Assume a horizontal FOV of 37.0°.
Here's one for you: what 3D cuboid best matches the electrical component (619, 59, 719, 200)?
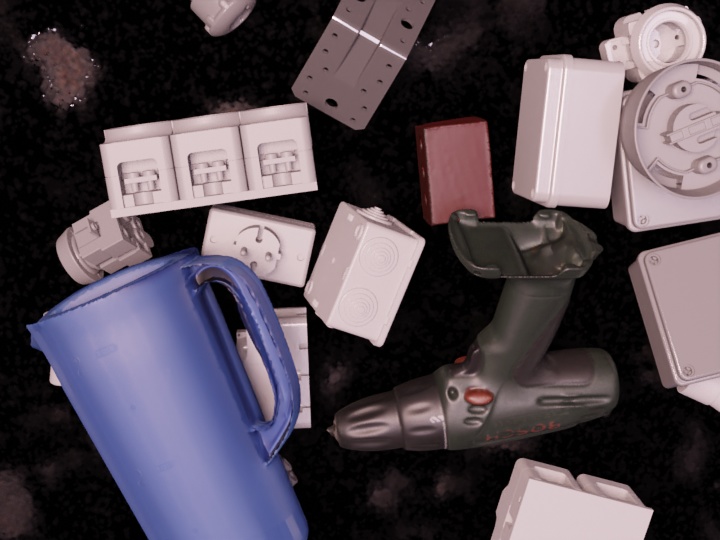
[{"bbox_3d":[0.238,-0.103,0.779,0.099,0.064,0.099,-1,100,-3],"label":"electrical component"}]

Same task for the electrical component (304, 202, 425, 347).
[{"bbox_3d":[0.000,0.000,0.826,0.048,0.100,0.099,19,99,-19],"label":"electrical component"}]

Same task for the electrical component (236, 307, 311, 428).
[{"bbox_3d":[-0.069,0.078,0.859,0.056,0.050,0.089,-2,100,-3],"label":"electrical component"}]

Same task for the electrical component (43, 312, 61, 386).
[{"bbox_3d":[-0.226,0.059,0.850,0.045,0.045,0.055,-6,100,-2],"label":"electrical component"}]

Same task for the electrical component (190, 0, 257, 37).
[{"bbox_3d":[-0.112,-0.211,0.810,0.048,0.048,0.062,-44,90,5],"label":"electrical component"}]

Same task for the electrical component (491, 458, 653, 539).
[{"bbox_3d":[0.158,0.262,0.900,0.105,0.060,0.186,15,99,-6],"label":"electrical component"}]

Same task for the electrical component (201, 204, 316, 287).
[{"bbox_3d":[-0.079,-0.017,0.829,0.083,0.075,0.047,12,99,-5],"label":"electrical component"}]

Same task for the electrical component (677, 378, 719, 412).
[{"bbox_3d":[0.297,0.097,0.889,0.065,0.044,0.044,24,98,-2],"label":"electrical component"}]

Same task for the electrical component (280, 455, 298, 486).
[{"bbox_3d":[-0.084,0.179,0.882,0.065,0.044,0.044,-41,100,0],"label":"electrical component"}]

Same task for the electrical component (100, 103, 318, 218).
[{"bbox_3d":[-0.111,-0.085,0.808,0.150,0.089,0.061,-8,100,-2],"label":"electrical component"}]

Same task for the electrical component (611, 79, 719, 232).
[{"bbox_3d":[0.253,-0.093,0.844,0.109,0.056,0.108,-9,100,-2],"label":"electrical component"}]

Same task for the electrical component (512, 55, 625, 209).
[{"bbox_3d":[0.158,-0.106,0.826,0.057,0.078,0.113,3,100,-7],"label":"electrical component"}]

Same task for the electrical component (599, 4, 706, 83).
[{"bbox_3d":[0.231,-0.174,0.828,0.078,0.057,0.058,-17,101,0],"label":"electrical component"}]

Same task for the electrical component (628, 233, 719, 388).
[{"bbox_3d":[0.283,0.029,0.852,0.109,0.056,0.108,-14,79,-1],"label":"electrical component"}]

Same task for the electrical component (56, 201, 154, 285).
[{"bbox_3d":[-0.200,-0.019,0.833,0.055,0.066,0.048,-28,66,10],"label":"electrical component"}]
